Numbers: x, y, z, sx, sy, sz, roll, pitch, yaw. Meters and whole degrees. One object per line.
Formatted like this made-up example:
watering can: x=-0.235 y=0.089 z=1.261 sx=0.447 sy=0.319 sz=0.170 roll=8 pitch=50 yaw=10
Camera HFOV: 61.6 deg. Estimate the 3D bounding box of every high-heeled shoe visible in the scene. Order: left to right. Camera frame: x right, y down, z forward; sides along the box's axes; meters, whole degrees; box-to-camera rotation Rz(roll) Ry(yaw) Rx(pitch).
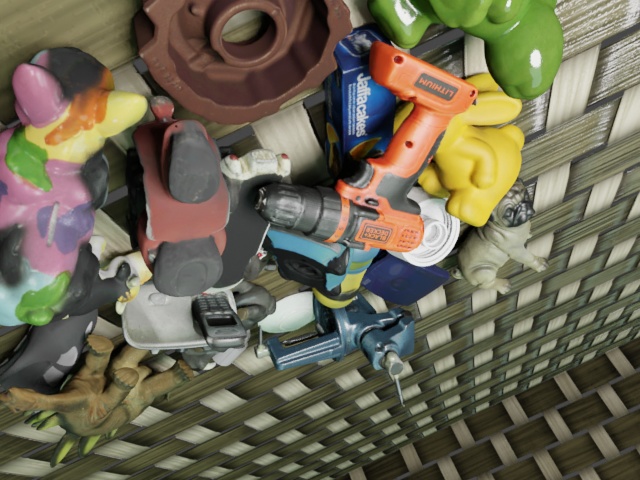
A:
high-heeled shoe: x=-0.371 y=0.163 z=0.754 sx=0.145 sy=0.086 sz=0.248 roll=-44 pitch=177 yaw=-28

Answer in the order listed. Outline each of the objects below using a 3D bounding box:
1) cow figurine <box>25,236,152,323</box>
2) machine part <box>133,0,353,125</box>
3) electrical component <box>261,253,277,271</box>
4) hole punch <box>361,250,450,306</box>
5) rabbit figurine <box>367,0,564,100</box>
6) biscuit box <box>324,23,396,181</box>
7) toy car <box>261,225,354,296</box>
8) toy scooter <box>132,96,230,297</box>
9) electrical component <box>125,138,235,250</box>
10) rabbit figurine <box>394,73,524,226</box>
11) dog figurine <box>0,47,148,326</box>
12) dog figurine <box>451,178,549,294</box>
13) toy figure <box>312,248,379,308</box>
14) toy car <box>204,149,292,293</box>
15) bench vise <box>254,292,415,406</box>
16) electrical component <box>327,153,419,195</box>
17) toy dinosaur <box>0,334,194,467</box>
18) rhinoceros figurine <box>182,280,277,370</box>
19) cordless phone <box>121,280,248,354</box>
cow figurine: x=-0.263 y=0.048 z=0.603 sx=0.167 sy=0.098 sz=0.068 roll=3 pitch=132 yaw=-36
machine part: x=-0.063 y=-0.178 z=0.446 sx=0.179 sy=0.056 sz=0.179 roll=-17 pitch=148 yaw=-11
electrical component: x=-0.094 y=0.025 z=0.752 sx=0.094 sy=0.021 sz=0.063 roll=5 pitch=137 yaw=-37
hole punch: x=0.129 y=0.046 z=0.859 sx=0.116 sy=0.092 sz=0.142 roll=4 pitch=149 yaw=-37
rabbit figurine: x=0.150 y=-0.204 z=0.473 sx=0.170 sy=0.159 sz=0.121 roll=39 pitch=158 yaw=-25
biscuit box: x=0.042 y=-0.128 z=0.583 sx=0.063 sy=0.059 sz=0.202 roll=-19 pitch=147 yaw=-9
toy car: x=-0.001 y=-0.002 z=0.663 sx=0.109 sy=0.103 sz=0.161 roll=19 pitch=160 yaw=15
toy scooter: x=-0.125 y=-0.046 z=0.467 sx=0.075 sy=0.135 sz=0.183 roll=-11 pitch=143 yaw=-24
electrical component: x=-0.146 y=-0.052 z=0.573 sx=0.115 sy=0.058 sz=0.134 roll=-10 pitch=145 yaw=-26
rabbit figurine: x=0.164 y=-0.117 z=0.640 sx=0.173 sy=0.122 sz=0.162 roll=27 pitch=121 yaw=-29
dog figurine: x=-0.217 y=-0.044 z=0.435 sx=0.108 sy=0.191 sz=0.219 roll=10 pitch=150 yaw=-34
dog figurine: x=0.279 y=-0.010 z=0.899 sx=0.172 sy=0.121 sz=0.190 roll=-34 pitch=133 yaw=10
toy figure: x=0.035 y=0.027 z=0.777 sx=0.082 sy=0.089 sz=0.180 roll=9 pitch=140 yaw=-19
toy car: x=-0.089 y=-0.015 z=0.559 sx=0.073 sy=0.056 sz=0.201 roll=-8 pitch=142 yaw=-34
bench vise: x=0.020 y=0.158 z=0.846 sx=0.241 sy=0.224 sz=0.128 roll=-13 pitch=129 yaw=-17
electrical component: x=0.066 y=-0.053 z=0.608 sx=0.119 sy=0.048 sz=0.075 roll=6 pitch=138 yaw=-35
toy dinosaur: x=-0.298 y=0.225 z=0.795 sx=0.198 sy=0.105 sz=0.471 roll=-40 pitch=163 yaw=3
rhinoceros figurine: x=-0.152 y=0.132 z=0.831 sx=0.190 sy=0.073 sz=0.112 roll=-40 pitch=155 yaw=20
cordless phone: x=-0.168 y=0.107 z=0.665 sx=0.146 sy=0.184 sz=0.088 roll=1 pitch=97 yaw=-21
